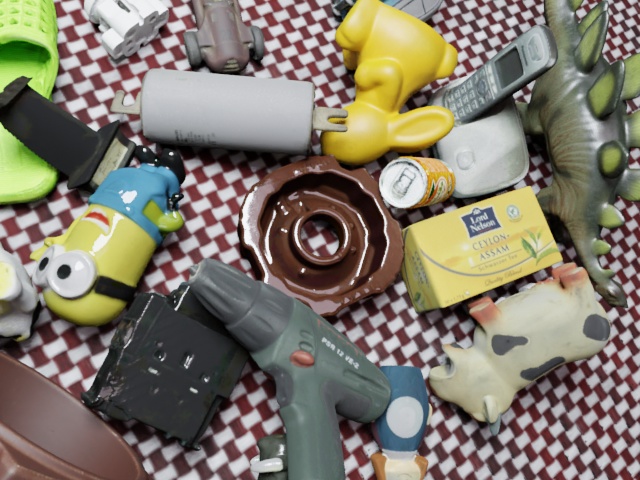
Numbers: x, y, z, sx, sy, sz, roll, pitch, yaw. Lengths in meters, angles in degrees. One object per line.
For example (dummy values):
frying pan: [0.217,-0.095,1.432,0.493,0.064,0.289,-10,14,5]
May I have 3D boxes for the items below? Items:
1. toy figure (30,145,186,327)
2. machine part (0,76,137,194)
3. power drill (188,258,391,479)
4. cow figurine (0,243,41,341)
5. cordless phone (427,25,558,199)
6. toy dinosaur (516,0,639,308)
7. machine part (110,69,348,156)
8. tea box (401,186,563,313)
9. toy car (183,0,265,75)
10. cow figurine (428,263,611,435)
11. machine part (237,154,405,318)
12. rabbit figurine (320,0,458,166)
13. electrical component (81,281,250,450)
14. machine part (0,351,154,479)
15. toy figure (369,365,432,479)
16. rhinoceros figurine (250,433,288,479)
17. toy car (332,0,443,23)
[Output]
toy figure: [-0.188,-0.004,0.509,0.089,0.082,0.180,48,57,-33]
machine part: [-0.240,-0.097,0.511,0.138,0.039,0.084,37,70,-47]
power drill: [-0.030,0.142,0.451,0.232,0.086,0.207,35,31,-31]
cow figurine: [-0.309,0.014,0.474,0.068,0.098,0.167,-36,69,-16]
cordless phone: [0.206,-0.135,0.601,0.089,0.184,0.146,-4,77,-22]
toy dinosaur: [0.300,-0.154,0.625,0.105,0.198,0.471,-7,80,-21]
machine part: [-0.092,-0.130,0.555,0.243,0.079,0.079,4,75,-3]
tea box: [0.177,0.011,0.617,0.170,0.068,0.098,-19,83,-18]
toy car: [-0.124,-0.286,0.616,0.089,0.053,0.202,-11,81,-15]
cow figurine: [0.207,0.118,0.568,0.195,0.085,0.127,-26,83,10]
machine part: [-0.001,-0.002,0.576,0.179,0.056,0.179,4,75,-14]
rabbit figurine: [0.071,-0.158,0.616,0.162,0.122,0.173,29,90,-4]
electrical component: [-0.133,0.108,0.494,0.115,0.058,0.134,34,70,-27]
machine part: [-0.221,0.152,0.377,0.087,0.202,0.200,-55,139,-17]
toy figure: [0.079,0.207,0.547,0.064,0.057,0.154,-3,75,23]
rhinoceros figurine: [-0.029,0.277,0.493,0.112,0.073,0.190,1,78,-5]
toy car: [0.099,-0.308,0.660,0.161,0.109,0.102,-43,108,-12]
